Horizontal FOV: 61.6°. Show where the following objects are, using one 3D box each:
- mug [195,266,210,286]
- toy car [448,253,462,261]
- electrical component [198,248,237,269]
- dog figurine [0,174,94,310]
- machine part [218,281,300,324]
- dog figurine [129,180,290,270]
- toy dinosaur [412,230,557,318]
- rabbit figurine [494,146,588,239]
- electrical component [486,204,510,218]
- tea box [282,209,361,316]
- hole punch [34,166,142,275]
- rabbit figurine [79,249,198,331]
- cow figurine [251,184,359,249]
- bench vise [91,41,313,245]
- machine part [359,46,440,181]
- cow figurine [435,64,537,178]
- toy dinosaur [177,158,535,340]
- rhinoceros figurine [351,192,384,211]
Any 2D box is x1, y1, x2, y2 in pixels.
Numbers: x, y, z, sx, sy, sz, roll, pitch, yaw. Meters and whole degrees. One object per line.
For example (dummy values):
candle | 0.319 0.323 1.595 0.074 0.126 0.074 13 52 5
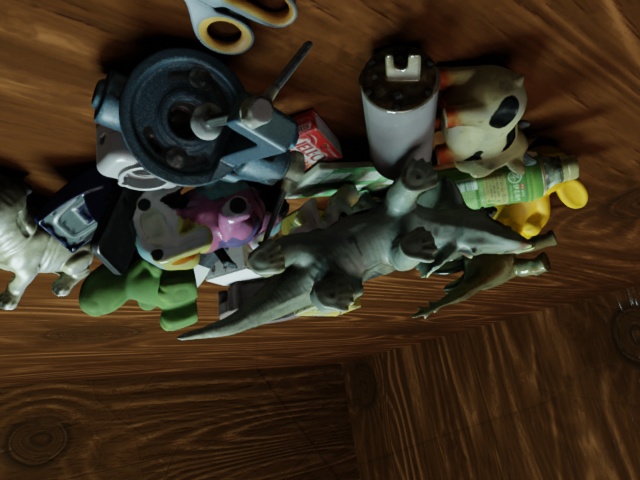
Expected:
mug | -0.243 0.038 0.943 0.109 0.081 0.107 22 135 -31
toy car | 0.221 -0.013 0.962 0.162 0.103 0.109 -14 162 21
electrical component | -0.177 0.011 0.814 0.048 0.119 0.074 -45 156 6
dog figurine | -0.364 -0.018 0.699 0.172 0.121 0.190 -37 165 -43
machine part | -0.114 0.126 1.068 0.179 0.056 0.179 -6 160 -2
dog figurine | -0.136 -0.021 0.736 0.191 0.108 0.219 -33 165 -2
toy dinosaur | 0.319 0.038 1.005 0.199 0.105 0.471 -26 178 36
rabbit figurine | 0.332 -0.073 0.829 0.162 0.122 0.173 -5 142 -15
electrical component | 0.230 -0.068 0.815 0.045 0.102 0.078 -24 154 -39
tea box | 0.000 0.038 0.897 0.098 0.169 0.068 10 152 -41
hole punch | -0.276 -0.032 0.672 0.092 0.116 0.142 17 158 8
rabbit figurine | -0.282 0.057 0.827 0.170 0.159 0.121 -8 150 -18
cow figurine | -0.001 -0.003 0.727 0.167 0.098 0.068 -34 169 -9
bench vise | -0.083 -0.093 0.488 0.223 0.129 0.241 31 169 -29
machine part | 0.088 -0.130 0.590 0.079 0.079 0.243 -11 163 5
cow figurine | 0.197 -0.133 0.634 0.127 0.085 0.194 -5 161 8
toy dinosaur | 0.039 0.020 0.640 0.405 0.131 0.192 -21 166 1
rhinoceros figurine | 0.107 -0.040 0.854 0.112 0.073 0.190 -2 178 23
